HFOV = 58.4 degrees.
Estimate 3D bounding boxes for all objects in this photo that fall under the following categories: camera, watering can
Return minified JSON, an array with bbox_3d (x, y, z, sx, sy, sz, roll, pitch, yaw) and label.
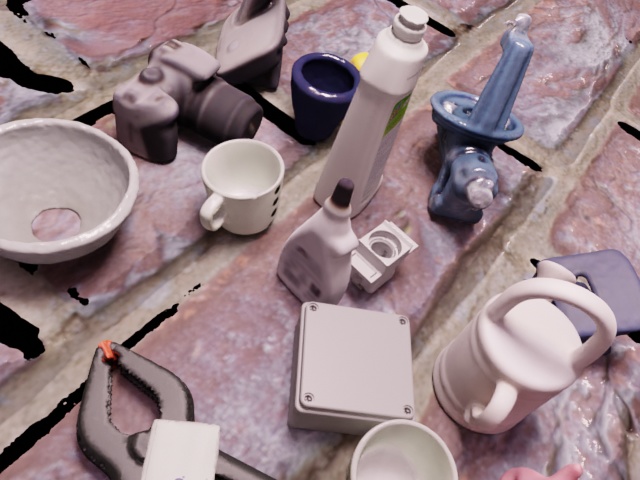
[{"bbox_3d":[-0.145,-0.158,0.668,0.136,0.101,0.143,29,52,6],"label":"camera"},{"bbox_3d":[0.185,0.091,0.523,0.101,0.194,0.173,15,52,-5],"label":"watering can"}]

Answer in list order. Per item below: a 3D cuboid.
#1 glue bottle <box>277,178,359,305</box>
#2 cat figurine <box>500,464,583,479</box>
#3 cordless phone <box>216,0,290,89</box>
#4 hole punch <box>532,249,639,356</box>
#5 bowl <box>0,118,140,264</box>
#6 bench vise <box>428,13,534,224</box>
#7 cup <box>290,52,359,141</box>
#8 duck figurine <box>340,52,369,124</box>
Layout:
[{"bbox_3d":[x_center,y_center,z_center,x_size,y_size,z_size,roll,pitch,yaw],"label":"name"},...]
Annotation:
[{"bbox_3d":[0.005,0.002,0.548,0.037,0.173,0.078,-32,68,-33],"label":"glue bottle"},{"bbox_3d":[0.180,0.235,0.462,0.067,0.117,0.128,37,53,12],"label":"cat figurine"},{"bbox_3d":[-0.080,-0.306,0.743,0.094,0.185,0.147,6,53,-12],"label":"cordless phone"},{"bbox_3d":[0.292,0.069,0.636,0.101,0.091,0.108,5,53,-13],"label":"hole punch"},{"bbox_3d":[-0.264,-0.037,0.560,0.167,0.074,0.167,8,53,-11],"label":"bowl"},{"bbox_3d":[0.206,-0.137,0.680,0.122,0.219,0.207,-1,55,-17],"label":"bench vise"},{"bbox_3d":[0.013,-0.175,0.731,0.118,0.095,0.091,-4,56,-19],"label":"cup"},{"bbox_3d":[0.055,-0.217,0.780,0.077,0.086,0.105,30,52,7],"label":"duck figurine"}]
